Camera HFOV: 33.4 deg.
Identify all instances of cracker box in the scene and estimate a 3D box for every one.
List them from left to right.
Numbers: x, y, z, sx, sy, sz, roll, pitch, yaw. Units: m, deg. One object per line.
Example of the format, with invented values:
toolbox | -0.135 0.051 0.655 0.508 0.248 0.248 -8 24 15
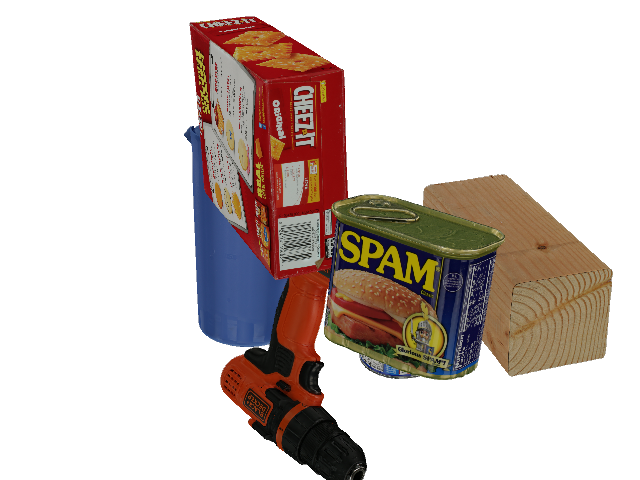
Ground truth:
cracker box | -0.045 -0.087 0.896 0.072 0.164 0.214 -10 25 -18

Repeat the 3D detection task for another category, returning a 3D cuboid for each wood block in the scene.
wood block | 0.169 0.023 0.965 0.090 0.090 0.206 -9 27 -12

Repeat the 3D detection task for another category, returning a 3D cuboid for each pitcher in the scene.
pitcher | -0.069 -0.009 1.165 0.144 0.243 0.149 -4 22 -18

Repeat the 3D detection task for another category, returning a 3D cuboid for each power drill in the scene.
power drill | -0.002 0.100 0.942 0.057 0.188 0.185 9 17 -47

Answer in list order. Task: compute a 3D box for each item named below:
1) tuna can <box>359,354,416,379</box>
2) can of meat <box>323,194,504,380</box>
tuna can | 0.085 0.110 1.146 0.086 0.034 0.086 -1 29 0
can of meat | 0.052 0.027 0.635 0.102 0.084 0.057 20 23 34
